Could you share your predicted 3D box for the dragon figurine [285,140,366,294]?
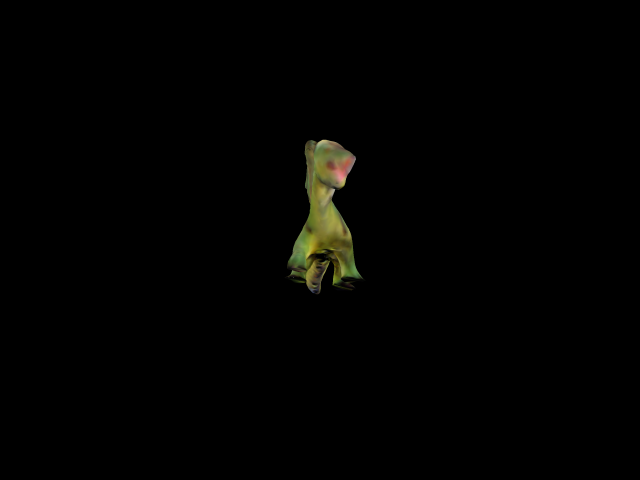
[{"bbox_3d":[0.003,-0.043,0.850,0.122,0.245,0.406,2,-12,-7],"label":"dragon figurine"}]
